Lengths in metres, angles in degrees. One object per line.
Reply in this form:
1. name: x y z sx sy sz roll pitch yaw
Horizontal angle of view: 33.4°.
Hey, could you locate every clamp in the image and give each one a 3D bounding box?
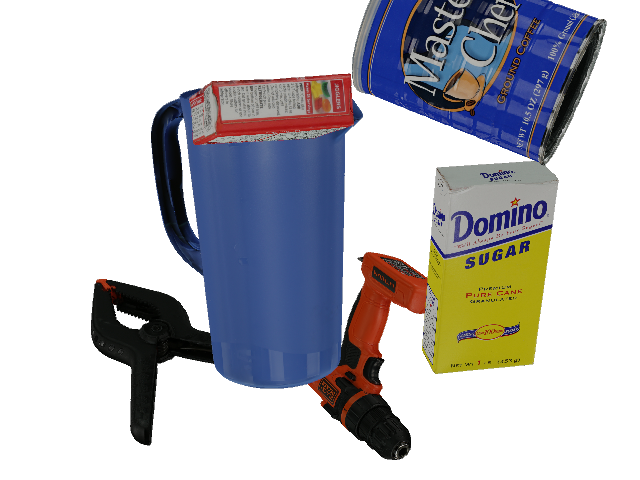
1. clamp: -0.141 0.095 0.999 0.164 0.036 0.210 -18 40 -30

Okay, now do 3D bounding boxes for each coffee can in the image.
1. coffee can: 0.106 -0.124 0.720 0.140 0.103 0.102 24 7 15

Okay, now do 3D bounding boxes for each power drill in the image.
1. power drill: 0.064 0.121 1.160 0.057 0.188 0.185 13 17 -40

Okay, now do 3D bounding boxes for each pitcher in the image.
1. pitcher: -0.050 -0.009 0.876 0.144 0.243 0.149 -7 15 -19

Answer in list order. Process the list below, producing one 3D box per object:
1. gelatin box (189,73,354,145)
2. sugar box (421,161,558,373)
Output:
1. gelatin box: -0.029 -0.070 0.576 0.073 0.030 0.089 -5 3 -14
2. sugar box: 0.138 0.024 0.885 0.093 0.176 0.048 -5 30 -11
